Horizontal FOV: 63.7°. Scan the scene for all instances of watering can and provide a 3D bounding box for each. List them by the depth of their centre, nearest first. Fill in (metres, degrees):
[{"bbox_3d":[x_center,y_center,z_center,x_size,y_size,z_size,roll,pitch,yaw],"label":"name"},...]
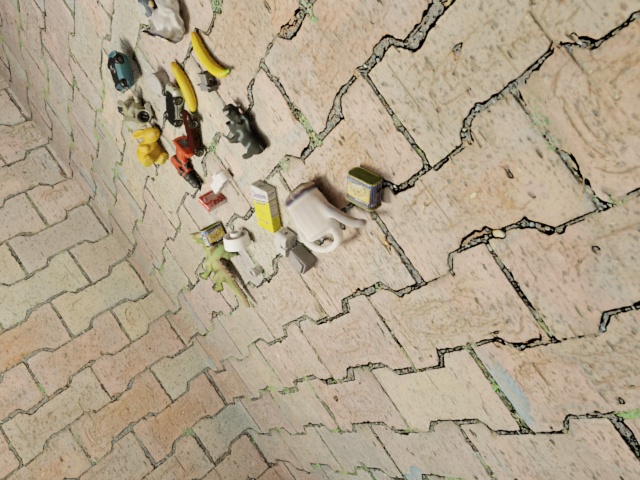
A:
[{"bbox_3d":[0.005,-0.077,1.533,0.224,0.105,0.343,57,149,0],"label":"watering can"}]

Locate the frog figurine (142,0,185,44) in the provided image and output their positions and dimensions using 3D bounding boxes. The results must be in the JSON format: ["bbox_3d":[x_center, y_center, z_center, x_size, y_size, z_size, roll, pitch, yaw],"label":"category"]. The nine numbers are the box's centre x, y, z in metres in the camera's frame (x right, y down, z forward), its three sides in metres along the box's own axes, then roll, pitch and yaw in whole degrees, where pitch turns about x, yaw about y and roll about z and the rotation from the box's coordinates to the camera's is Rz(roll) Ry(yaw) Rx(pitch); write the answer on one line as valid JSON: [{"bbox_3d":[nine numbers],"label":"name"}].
[{"bbox_3d":[-0.482,-0.715,1.645,0.139,0.122,0.158,34,107,43],"label":"frog figurine"}]

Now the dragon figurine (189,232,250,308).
[{"bbox_3d":[-0.433,0.109,2.309,0.412,0.124,0.237,38,136,11],"label":"dragon figurine"}]
